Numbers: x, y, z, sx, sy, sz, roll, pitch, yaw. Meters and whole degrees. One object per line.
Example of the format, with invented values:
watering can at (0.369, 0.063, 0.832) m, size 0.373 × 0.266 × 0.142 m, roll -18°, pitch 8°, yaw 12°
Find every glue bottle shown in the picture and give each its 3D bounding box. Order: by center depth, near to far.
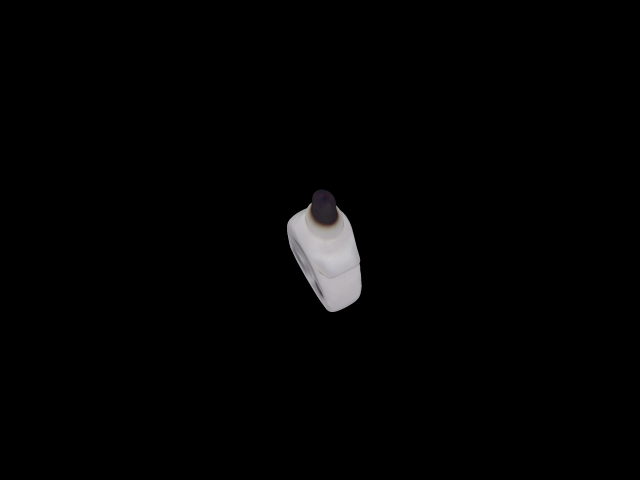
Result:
glue bottle at (0.004, 0.001, 0.400) m, size 0.037 × 0.173 × 0.078 m, roll -27°, pitch 76°, yaw -7°
